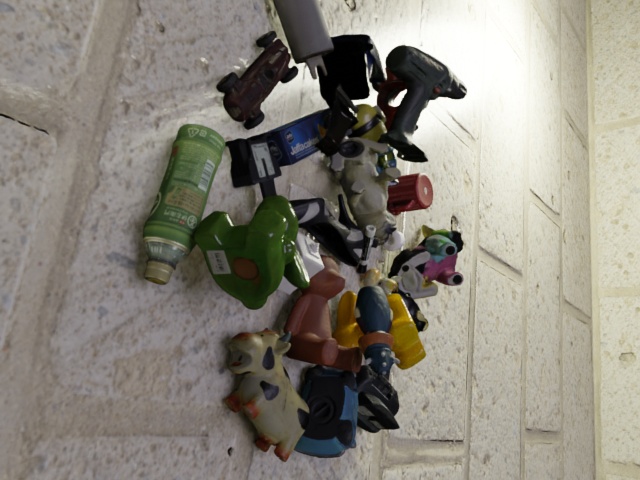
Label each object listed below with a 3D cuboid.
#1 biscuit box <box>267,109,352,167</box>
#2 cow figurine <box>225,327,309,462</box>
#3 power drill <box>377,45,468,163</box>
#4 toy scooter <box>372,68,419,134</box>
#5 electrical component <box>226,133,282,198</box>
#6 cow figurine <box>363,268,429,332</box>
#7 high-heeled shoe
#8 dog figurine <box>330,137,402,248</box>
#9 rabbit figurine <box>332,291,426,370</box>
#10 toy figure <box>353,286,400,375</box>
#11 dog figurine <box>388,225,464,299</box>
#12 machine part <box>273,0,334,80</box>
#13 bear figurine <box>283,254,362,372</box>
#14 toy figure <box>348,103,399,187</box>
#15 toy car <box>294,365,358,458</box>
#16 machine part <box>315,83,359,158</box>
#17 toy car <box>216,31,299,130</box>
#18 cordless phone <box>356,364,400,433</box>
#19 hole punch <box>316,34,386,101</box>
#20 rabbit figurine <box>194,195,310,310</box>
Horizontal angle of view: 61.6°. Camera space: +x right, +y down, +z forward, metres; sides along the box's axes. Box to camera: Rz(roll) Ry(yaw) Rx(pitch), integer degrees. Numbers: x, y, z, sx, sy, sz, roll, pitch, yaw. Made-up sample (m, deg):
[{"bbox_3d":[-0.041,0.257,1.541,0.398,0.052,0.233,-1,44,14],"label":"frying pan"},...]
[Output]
[{"bbox_3d":[-0.023,-0.186,0.956,0.203,0.059,0.062,-37,113,-46],"label":"biscuit box"},{"bbox_3d":[-0.077,0.221,0.818,0.127,0.086,0.194,-45,117,-37],"label":"cow figurine"},{"bbox_3d":[0.204,-0.260,1.063,0.232,0.086,0.207,23,89,-42],"label":"power drill"},{"bbox_3d":[0.176,-0.291,1.154,0.075,0.135,0.183,4,83,-52],"label":"toy scooter"},{"bbox_3d":[-0.101,-0.108,0.860,0.075,0.048,0.119,-29,108,-48],"label":"electrical component"},{"bbox_3d":[0.155,0.129,1.102,0.068,0.098,0.167,-53,125,-32],"label":"cow figurine"},{"bbox_3d":[-0.002,-0.003,0.940,0.248,0.086,0.145,-17,100,-53],"label":"high-heeled shoe"},{"bbox_3d":[0.082,-0.093,1.069,0.190,0.121,0.172,85,-10,-54],"label":"dog figurine"},{"bbox_3d":[0.085,0.167,0.980,0.121,0.173,0.162,56,6,-51],"label":"rabbit figurine"},{"bbox_3d":[0.092,0.150,0.878,0.057,0.064,0.154,63,20,-54],"label":"toy figure"},{"bbox_3d":[0.242,0.038,1.225,0.219,0.192,0.108,-84,153,-74],"label":"dog figurine"},{"bbox_3d":[-0.037,-0.405,0.949,0.079,0.079,0.243,-31,105,-48],"label":"machine part"},{"bbox_3d":[0.010,0.112,0.907,0.120,0.132,0.196,35,65,-49],"label":"bear figurine"},{"bbox_3d":[0.107,-0.191,1.100,0.089,0.082,0.180,-34,114,-50],"label":"toy figure"},{"bbox_3d":[0.014,0.298,0.917,0.102,0.109,0.162,75,22,-48],"label":"toy car"},{"bbox_3d":[0.031,-0.207,0.949,0.084,0.039,0.139,53,46,-39],"label":"machine part"},{"bbox_3d":[-0.095,-0.269,0.889,0.089,0.053,0.202,53,49,-29],"label":"toy car"},{"bbox_3d":[0.102,0.266,1.050,0.146,0.089,0.184,49,40,-34],"label":"cordless phone"},{"bbox_3d":[0.059,-0.334,1.026,0.092,0.142,0.115,-43,132,-42],"label":"hole punch"},{"bbox_3d":[-0.068,0.006,0.752,0.158,0.121,0.170,68,27,-24],"label":"rabbit figurine"}]
